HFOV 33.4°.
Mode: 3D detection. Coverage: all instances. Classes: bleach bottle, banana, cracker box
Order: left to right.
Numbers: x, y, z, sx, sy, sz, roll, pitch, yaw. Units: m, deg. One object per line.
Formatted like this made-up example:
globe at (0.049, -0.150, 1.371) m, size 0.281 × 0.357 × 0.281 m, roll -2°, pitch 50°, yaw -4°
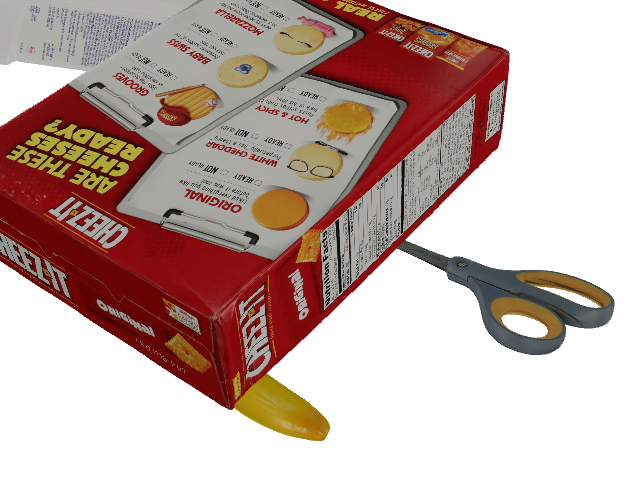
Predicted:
bleach bottle at (-0.111, -0.155, 0.790) m, size 0.250 × 0.068 × 0.103 m, roll 9°, pitch -28°, yaw -15°
banana at (-0.062, 0.100, 0.853) m, size 0.069 × 0.037 × 0.198 m, roll -9°, pitch 30°, yaw -23°
cracker box at (-0.035, -0.041, 0.515) m, size 0.164 × 0.072 × 0.213 m, roll 27°, pitch 53°, yaw 29°

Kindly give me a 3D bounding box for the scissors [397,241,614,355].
scissors at (0.097, 0.032, 0.732) m, size 0.202 × 0.016 × 0.096 m, roll 14°, pitch 33°, yaw 25°
